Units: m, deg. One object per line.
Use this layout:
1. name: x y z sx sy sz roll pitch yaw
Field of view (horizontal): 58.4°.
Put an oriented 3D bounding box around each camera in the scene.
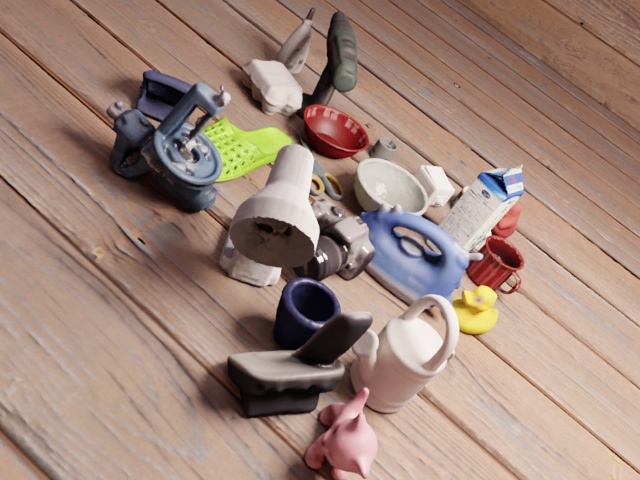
1. camera: 0.009 0.003 0.969 0.143 0.100 0.137 45 40 15

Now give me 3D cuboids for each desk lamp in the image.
1. desk lamp: -0.074 -0.026 0.852 0.118 0.213 0.203 21 39 -14

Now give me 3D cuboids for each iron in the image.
1. iron: 0.159 0.008 1.035 0.258 0.141 0.119 35 38 3

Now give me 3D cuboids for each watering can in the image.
1. watering can: 0.123 0.157 0.808 0.173 0.194 0.100 -15 58 -43

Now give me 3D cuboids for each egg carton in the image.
1. egg carton: -0.107 -0.345 1.288 0.107 0.069 0.150 -11 55 -41

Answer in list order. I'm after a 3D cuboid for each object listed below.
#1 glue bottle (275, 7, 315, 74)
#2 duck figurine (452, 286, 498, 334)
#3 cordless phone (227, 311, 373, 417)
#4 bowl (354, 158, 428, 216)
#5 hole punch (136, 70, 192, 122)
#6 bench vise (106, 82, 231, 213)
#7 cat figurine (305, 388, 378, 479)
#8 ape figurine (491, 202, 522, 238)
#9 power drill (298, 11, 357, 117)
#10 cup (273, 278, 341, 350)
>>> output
1. glue bottle: -0.050 -0.486 1.396 0.078 0.173 0.037 -17 59 -44
2. duck figurine: 0.289 0.121 1.049 0.105 0.086 0.077 17 41 -19
3. cordless phone: -0.025 0.140 0.730 0.148 0.185 0.094 1 48 -34
4. bowl: 0.134 -0.088 1.175 0.168 0.074 0.167 19 40 -17
5. hole punch: -0.285 -0.284 1.082 0.109 0.091 0.101 19 40 -16
6. bench vise: -0.233 -0.162 0.883 0.208 0.219 0.121 21 39 -15
7. cat figurine: 0.038 0.243 0.718 0.067 0.117 0.128 29 38 -4
8. ape figurine: 0.431 -0.053 1.330 0.076 0.092 0.078 38 38 7
9. power drill: 0.020 -0.383 1.304 0.076 0.208 0.229 12 42 -24
10. cup: -0.020 0.125 0.823 0.092 0.095 0.117 -20 61 -45
